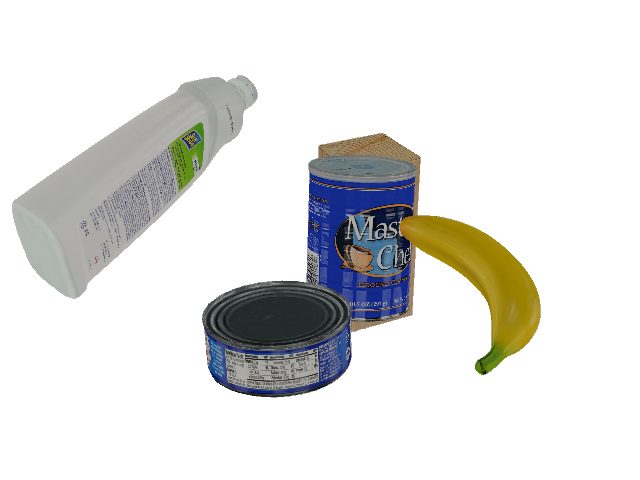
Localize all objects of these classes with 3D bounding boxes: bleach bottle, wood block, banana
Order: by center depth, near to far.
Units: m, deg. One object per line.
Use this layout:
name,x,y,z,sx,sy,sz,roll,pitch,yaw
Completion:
banana,0.120,0.027,0.813,0.069,0.037,0.198,-7,32,-11
bleach bottle,-0.150,-0.063,0.942,0.068,0.102,0.250,33,58,25
wood block,0.054,-0.009,1.258,0.090,0.206,0.090,-13,30,-24

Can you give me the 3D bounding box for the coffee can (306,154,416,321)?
coffee can,0.038,-0.004,1.025,0.103,0.140,0.103,2,15,-1

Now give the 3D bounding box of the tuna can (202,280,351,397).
tuna can,-0.024,0.056,0.617,0.086,0.034,0.086,-2,22,1
